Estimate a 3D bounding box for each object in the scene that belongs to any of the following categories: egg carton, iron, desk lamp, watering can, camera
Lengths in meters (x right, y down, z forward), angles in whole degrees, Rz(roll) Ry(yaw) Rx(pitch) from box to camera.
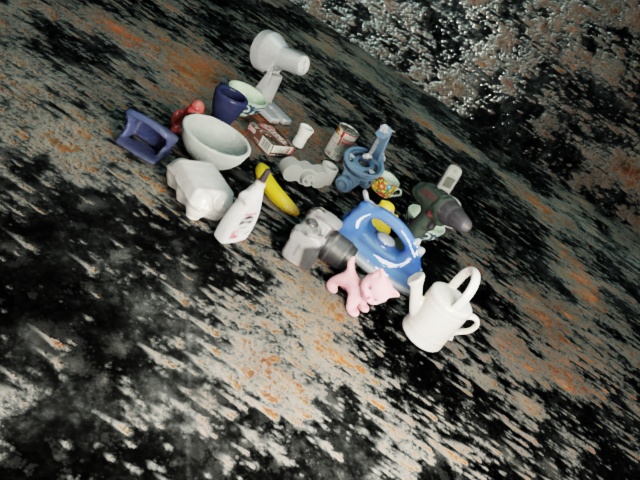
[{"bbox_3d":[-0.241,-0.103,1.152,0.108,0.069,0.150,-1,44,-47],"label":"egg carton"},{"bbox_3d":[0.156,0.005,1.323,0.258,0.141,0.119,38,29,7],"label":"iron"},{"bbox_3d":[-0.130,-0.487,1.703,0.203,0.213,0.118,45,30,20],"label":"desk lamp"},{"bbox_3d":[0.256,0.130,1.180,0.173,0.194,0.100,19,32,-26],"label":"watering can"},{"bbox_3d":[0.011,0.004,1.217,0.137,0.100,0.143,35,28,2],"label":"camera"}]

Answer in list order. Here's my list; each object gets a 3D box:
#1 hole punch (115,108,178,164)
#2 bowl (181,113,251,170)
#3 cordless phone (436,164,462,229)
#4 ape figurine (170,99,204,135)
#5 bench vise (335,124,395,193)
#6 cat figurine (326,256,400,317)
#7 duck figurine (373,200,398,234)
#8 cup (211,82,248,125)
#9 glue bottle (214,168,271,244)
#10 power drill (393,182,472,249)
[{"bbox_3d":[-0.358,-0.228,1.201,0.109,0.091,0.101,32,29,-4],"label":"hole punch"},{"bbox_3d":[-0.246,-0.211,1.306,0.168,0.074,0.167,25,30,-15],"label":"bowl"},{"bbox_3d":[0.390,-0.132,1.727,0.148,0.185,0.094,17,33,-28],"label":"cordless phone"},{"bbox_3d":[-0.303,-0.291,1.351,0.078,0.092,0.076,36,28,3],"label":"ape figurine"},{"bbox_3d":[0.137,-0.242,1.599,0.121,0.219,0.207,32,28,-3],"label":"bench vise"},{"bbox_3d":[0.092,0.089,1.153,0.127,0.117,0.067,47,31,22],"label":"cat figurine"},{"bbox_3d":[0.154,-0.067,1.489,0.104,0.086,0.077,30,29,-7],"label":"duck figurine"},{"bbox_3d":[-0.251,-0.349,1.492,0.092,0.095,0.117,5,40,-42],"label":"cup"},{"bbox_3d":[-0.138,-0.068,1.097,0.037,0.173,0.078,44,30,18],"label":"glue bottle"},{"bbox_3d":[0.268,-0.033,1.426,0.076,0.208,0.229,16,33,-30],"label":"power drill"}]
